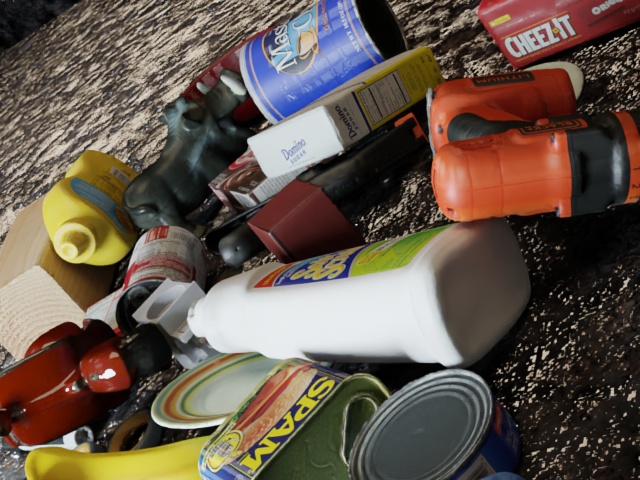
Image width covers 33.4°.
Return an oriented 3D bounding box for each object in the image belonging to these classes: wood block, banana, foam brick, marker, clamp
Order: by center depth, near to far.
[{"bbox_3d":[-0.133,0.154,0.707,0.198,0.037,0.069,-10,4,27],"label":"banana"},{"bbox_3d":[-0.005,0.001,0.779,0.051,0.078,0.053,-44,24,-9],"label":"foam brick"},{"bbox_3d":[-0.226,0.163,0.874,0.121,0.020,0.020,-12,34,44],"label":"marker"},{"bbox_3d":[-0.008,-0.040,0.887,0.209,0.036,0.165,-33,9,-14],"label":"clamp"},{"bbox_3d":[-0.271,0.029,1.093,0.090,0.090,0.206,-32,24,14],"label":"wood block"}]

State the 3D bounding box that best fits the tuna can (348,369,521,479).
[{"bbox_3d":[0.059,0.109,0.546,0.086,0.033,0.086,-31,24,16],"label":"tuna can"}]

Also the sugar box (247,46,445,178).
[{"bbox_3d":[0.027,-0.111,0.921,0.094,0.048,0.175,-18,15,42],"label":"sugar box"}]

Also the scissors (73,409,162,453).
[{"bbox_3d":[-0.132,0.173,0.726,0.096,0.016,0.202,-42,25,-11],"label":"scissors"}]

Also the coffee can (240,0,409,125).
[{"bbox_3d":[0.005,-0.184,1.071,0.140,0.102,0.102,-25,26,27],"label":"coffee can"}]

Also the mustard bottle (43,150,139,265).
[{"bbox_3d":[-0.223,-0.024,1.055,0.058,0.096,0.191,-44,13,17],"label":"mustard bottle"}]

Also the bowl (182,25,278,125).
[{"bbox_3d":[-0.089,-0.184,1.264,0.162,0.055,0.162,-31,24,16],"label":"bowl"}]

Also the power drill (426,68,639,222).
[{"bbox_3d":[0.149,-0.065,0.660,0.184,0.057,0.187,-7,17,-3],"label":"power drill"}]

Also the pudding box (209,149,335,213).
[{"bbox_3d":[-0.046,-0.064,1.003,0.090,0.039,0.114,-43,24,-13],"label":"pudding box"}]

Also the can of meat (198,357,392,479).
[{"bbox_3d":[-0.013,0.117,0.607,0.102,0.057,0.084,-45,22,-18],"label":"can of meat"}]

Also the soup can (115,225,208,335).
[{"bbox_3d":[-0.132,0.038,0.905,0.068,0.068,0.102,-32,24,15],"label":"soup can"}]

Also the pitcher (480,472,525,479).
[{"bbox_3d":[-0.005,0.194,0.388,0.243,0.149,0.145,-30,9,11],"label":"pitcher"}]

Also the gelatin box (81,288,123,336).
[{"bbox_3d":[-0.182,0.078,0.952,0.073,0.030,0.089,-31,24,20],"label":"gelatin box"}]

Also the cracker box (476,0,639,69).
[{"bbox_3d":[0.240,-0.249,0.893,0.164,0.072,0.213,-19,31,40],"label":"cracker box"}]

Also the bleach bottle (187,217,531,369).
[{"bbox_3d":[0.002,0.042,0.678,0.251,0.068,0.102,-11,16,42],"label":"bleach bottle"}]
